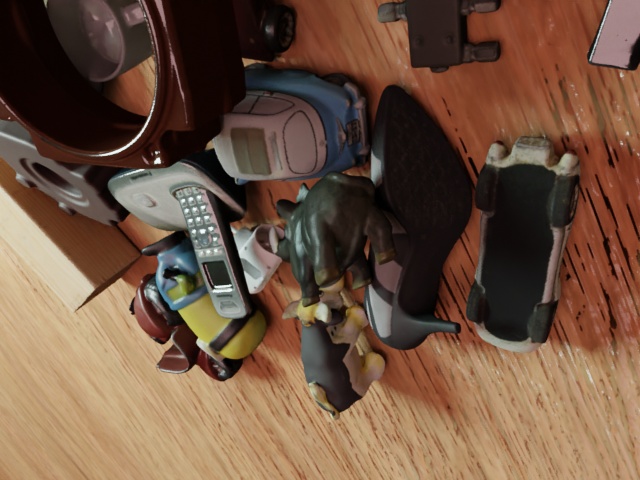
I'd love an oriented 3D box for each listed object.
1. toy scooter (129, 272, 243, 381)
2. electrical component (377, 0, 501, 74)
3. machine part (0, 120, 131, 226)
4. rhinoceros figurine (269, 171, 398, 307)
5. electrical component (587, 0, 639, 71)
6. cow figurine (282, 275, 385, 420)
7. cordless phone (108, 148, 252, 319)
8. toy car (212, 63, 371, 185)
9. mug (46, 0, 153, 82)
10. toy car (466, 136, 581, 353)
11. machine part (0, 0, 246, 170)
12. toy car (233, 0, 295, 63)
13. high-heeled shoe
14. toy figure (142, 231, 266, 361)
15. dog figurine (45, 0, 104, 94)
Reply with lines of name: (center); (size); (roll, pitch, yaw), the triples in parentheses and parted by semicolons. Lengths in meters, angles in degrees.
toy scooter: (-0.200, 0.129, 0.742); (0.135, 0.075, 0.183); (-23, 110, 40)
electrical component: (0.090, -0.161, 0.412); (0.094, 0.021, 0.063); (7, 123, 27)
machine part: (-0.296, -0.084, 0.628); (0.179, 0.056, 0.179); (23, 156, 11)
rhinoceros figurine: (-0.001, -0.001, 0.485); (0.112, 0.073, 0.190); (67, 163, 7)
electrical component: (0.201, -0.168, 0.324); (0.075, 0.048, 0.119); (16, 127, 22)
cow figurine: (0.006, 0.109, 0.588); (0.068, 0.098, 0.167); (-2, 118, 39)
cordless phone: (-0.138, -0.003, 0.581); (0.147, 0.089, 0.184); (-8, 101, 34)
toy car: (-0.041, -0.093, 0.483); (0.162, 0.103, 0.109); (12, 126, 27)
mug: (-0.170, -0.203, 0.485); (0.110, 0.107, 0.080); (-13, 116, 31)
toy car: (0.169, 0.010, 0.455); (0.074, 0.056, 0.201); (15, 124, 30)
machine part: (-0.166, -0.156, 0.389); (0.202, 0.087, 0.200); (7, 124, 21)
toy car: (-0.078, -0.228, 0.422); (0.089, 0.053, 0.202); (14, 154, 23)
high-heeled shoe: (0.070, -0.010, 0.512); (0.145, 0.086, 0.248); (1, 104, 66)
toy figure: (-0.139, 0.069, 0.661); (0.089, 0.082, 0.180); (-21, 104, 41)
dog figurine: (-0.254, -0.227, 0.542); (0.173, 0.121, 0.190); (-1, 133, 35)
